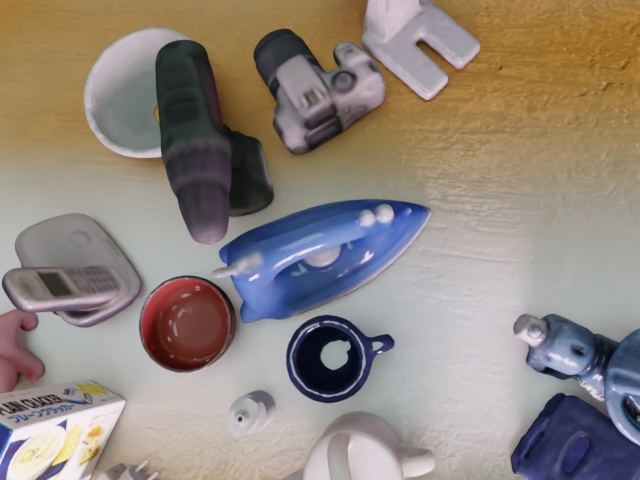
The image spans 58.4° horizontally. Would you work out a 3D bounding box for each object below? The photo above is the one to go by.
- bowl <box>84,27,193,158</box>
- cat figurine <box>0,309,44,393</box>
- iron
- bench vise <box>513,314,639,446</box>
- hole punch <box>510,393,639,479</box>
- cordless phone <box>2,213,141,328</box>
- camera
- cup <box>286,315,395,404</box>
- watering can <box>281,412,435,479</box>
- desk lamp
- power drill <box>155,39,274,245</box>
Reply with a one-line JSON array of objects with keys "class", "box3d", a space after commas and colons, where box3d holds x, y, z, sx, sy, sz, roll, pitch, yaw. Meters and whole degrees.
[{"class": "bowl", "box3d": [-0.205, -0.176, 0.729, 0.167, 0.075, 0.167, -1, 82, 8]}, {"class": "cat figurine", "box3d": [-0.395, 0.145, 0.686, 0.067, 0.118, 0.128, -18, 80, 5]}, {"class": "iron", "box3d": [0.006, 0.002, 0.639, 0.258, 0.141, 0.118, -23, 79, 4]}, {"class": "bench vise", "box3d": [0.292, 0.135, 0.541, 0.207, 0.220, 0.121, 5, 82, 9]}, {"class": "hole punch", "box3d": [0.266, 0.228, 0.596, 0.101, 0.091, 0.109, 35, 88, 11]}, {"class": "cordless phone", "box3d": [-0.303, 0.029, 0.656, 0.094, 0.185, 0.147, -44, 78, 0]}, {"class": "camera", "box3d": [-0.011, -0.199, 0.692, 0.143, 0.101, 0.137, -32, 79, 2]}, {"class": "cup", "box3d": [0.027, 0.127, 0.642, 0.117, 0.095, 0.091, -18, 80, 5]}, {"class": "watering can", "box3d": [0.027, 0.242, 0.574, 0.173, 0.194, 0.101, -36, 78, 2]}, {"class": "desk lamp", "box3d": [0.087, -0.292, 0.635, 0.203, 0.213, 0.118, 44, 90, 12]}, {"class": "power drill", "box3d": [-0.115, -0.092, 0.636, 0.075, 0.208, 0.229, -17, 80, 5]}]
